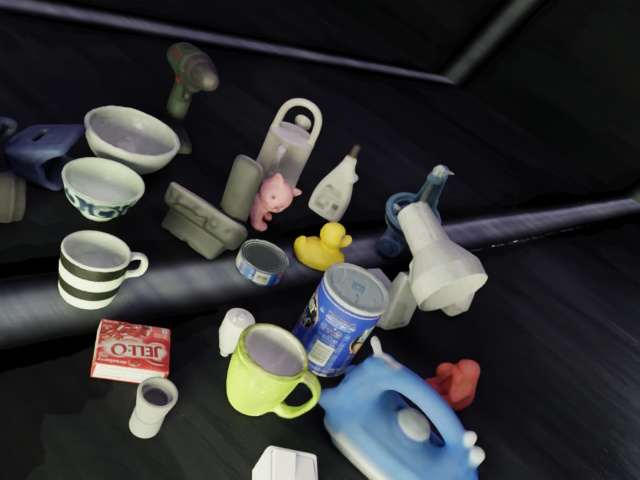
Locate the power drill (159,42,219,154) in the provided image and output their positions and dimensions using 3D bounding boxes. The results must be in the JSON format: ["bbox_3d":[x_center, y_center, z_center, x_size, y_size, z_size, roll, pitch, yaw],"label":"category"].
[{"bbox_3d":[-0.265,-0.282,1.130,0.076,0.208,0.229,5,38,-33],"label":"power drill"}]

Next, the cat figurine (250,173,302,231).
[{"bbox_3d":[-0.105,-0.086,1.060,0.128,0.117,0.067,25,31,-5],"label":"cat figurine"}]

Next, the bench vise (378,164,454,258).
[{"bbox_3d":[0.208,-0.083,1.207,0.121,0.219,0.207,27,31,-2],"label":"bench vise"}]

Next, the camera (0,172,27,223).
[{"bbox_3d":[-0.462,-0.058,0.752,0.137,0.100,0.143,4,39,-35],"label":"camera"}]

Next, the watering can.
[{"bbox_3d":[-0.063,-0.211,1.202,0.101,0.194,0.172,15,33,-20],"label":"watering can"}]

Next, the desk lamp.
[{"bbox_3d":[0.156,0.056,0.970,0.118,0.213,0.202,-1,42,-39],"label":"desk lamp"}]

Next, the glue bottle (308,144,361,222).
[{"bbox_3d":[0.042,-0.122,1.175,0.078,0.173,0.037,34,32,10],"label":"glue bottle"}]

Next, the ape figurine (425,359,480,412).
[{"bbox_3d":[0.216,0.221,0.895,0.076,0.092,0.078,30,31,2],"label":"ape figurine"}]

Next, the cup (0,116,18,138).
[{"bbox_3d":[-0.510,-0.141,0.840,0.091,0.095,0.118,44,34,23],"label":"cup"}]

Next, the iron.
[{"bbox_3d":[0.125,0.245,0.740,0.258,0.141,0.119,39,33,16],"label":"iron"}]

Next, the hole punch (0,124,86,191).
[{"bbox_3d":[-0.438,-0.146,0.908,0.101,0.091,0.108,21,32,-12],"label":"hole punch"}]

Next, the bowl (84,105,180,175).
[{"bbox_3d":[-0.343,-0.167,1.031,0.168,0.074,0.167,20,32,-13],"label":"bowl"}]

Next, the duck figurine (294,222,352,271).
[{"bbox_3d":[0.010,0.004,1.052,0.105,0.086,0.077,13,34,-24],"label":"duck figurine"}]

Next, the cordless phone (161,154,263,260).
[{"bbox_3d":[-0.169,-0.077,0.931,0.147,0.185,0.094,31,31,3],"label":"cordless phone"}]

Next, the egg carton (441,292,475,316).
[{"bbox_3d":[0.249,0.082,1.145,0.107,0.069,0.150,22,32,-11],"label":"egg carton"}]
